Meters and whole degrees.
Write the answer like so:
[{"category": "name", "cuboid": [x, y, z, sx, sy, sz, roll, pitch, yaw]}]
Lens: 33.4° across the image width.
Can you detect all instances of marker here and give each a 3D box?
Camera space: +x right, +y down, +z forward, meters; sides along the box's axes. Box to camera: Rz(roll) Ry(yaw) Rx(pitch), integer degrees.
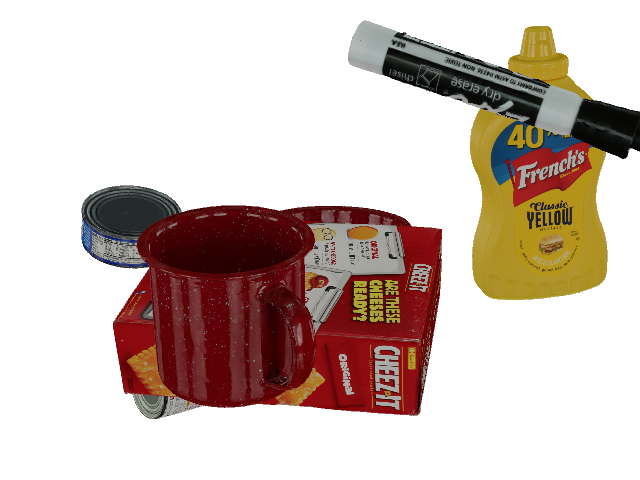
[{"category": "marker", "cuboid": [0.069, -0.059, 0.418, 0.121, 0.020, 0.020, 21, 5, 13]}]

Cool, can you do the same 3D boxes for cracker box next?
[{"category": "cracker box", "cuboid": [-0.023, 0.051, 0.791, 0.214, 0.072, 0.164, 3, 29, 11]}]

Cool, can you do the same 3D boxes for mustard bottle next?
[{"category": "mustard bottle", "cuboid": [0.156, -0.056, 0.762, 0.096, 0.192, 0.058, -6, 19, -5]}]

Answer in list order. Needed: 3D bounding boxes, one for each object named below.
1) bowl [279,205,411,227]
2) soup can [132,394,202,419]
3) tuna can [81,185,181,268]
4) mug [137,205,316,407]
[{"category": "bowl", "cuboid": [0.014, 0.009, 1.110, 0.162, 0.055, 0.162, 0, 16, 0]}, {"category": "soup can", "cuboid": [-0.147, 0.152, 1.164, 0.102, 0.068, 0.069, -9, 6, -42]}, {"category": "tuna can", "cuboid": [-0.164, -0.012, 0.928, 0.086, 0.034, 0.086, 7, 32, -5]}, {"category": "mug", "cuboid": [-0.041, 0.039, 0.564, 0.093, 0.081, 0.117, -19, 30, -36]}]
